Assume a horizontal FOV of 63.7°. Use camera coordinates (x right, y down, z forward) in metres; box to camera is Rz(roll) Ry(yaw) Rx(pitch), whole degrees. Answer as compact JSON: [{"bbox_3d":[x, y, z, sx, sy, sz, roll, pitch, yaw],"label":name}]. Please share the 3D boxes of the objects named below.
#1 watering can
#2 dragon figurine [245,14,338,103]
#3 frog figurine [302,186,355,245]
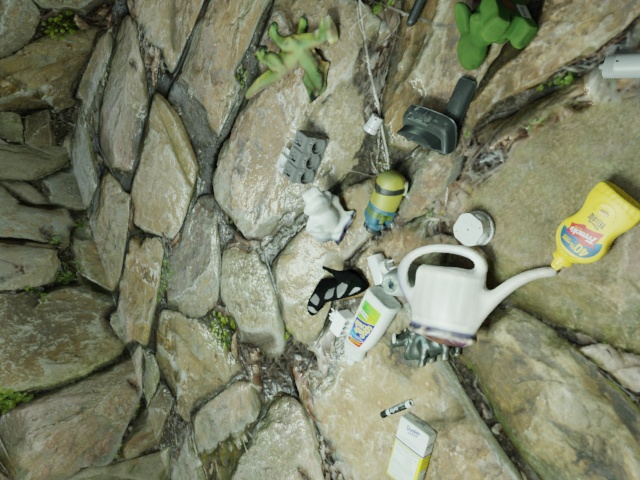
[{"bbox_3d":[0.323,0.126,1.131,0.348,0.225,0.103,8,-3,34],"label":"watering can"},{"bbox_3d":[-0.077,-0.518,1.562,0.123,0.246,0.402,-14,-30,-46],"label":"dragon figurine"},{"bbox_3d":[0.004,-0.073,1.447,0.158,0.138,0.123,36,-5,-14],"label":"frog figurine"}]
